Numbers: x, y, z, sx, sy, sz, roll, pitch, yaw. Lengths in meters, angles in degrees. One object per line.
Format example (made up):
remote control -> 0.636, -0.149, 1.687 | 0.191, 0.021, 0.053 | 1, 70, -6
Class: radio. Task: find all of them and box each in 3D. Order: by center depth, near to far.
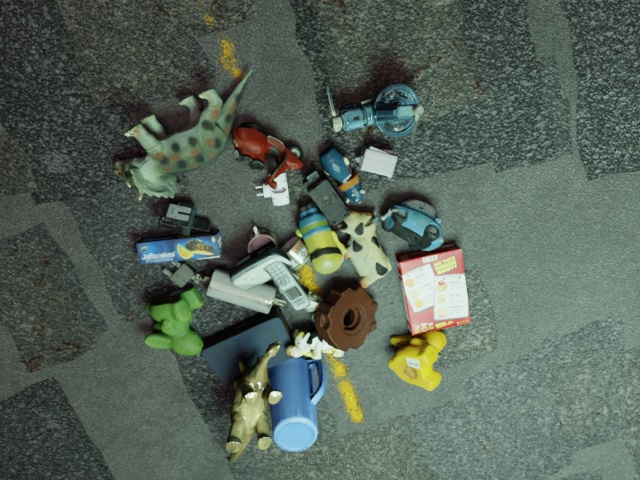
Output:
radio -> -0.184, 0.284, 1.431 | 0.230, 0.073, 0.131 | -25, 108, 5

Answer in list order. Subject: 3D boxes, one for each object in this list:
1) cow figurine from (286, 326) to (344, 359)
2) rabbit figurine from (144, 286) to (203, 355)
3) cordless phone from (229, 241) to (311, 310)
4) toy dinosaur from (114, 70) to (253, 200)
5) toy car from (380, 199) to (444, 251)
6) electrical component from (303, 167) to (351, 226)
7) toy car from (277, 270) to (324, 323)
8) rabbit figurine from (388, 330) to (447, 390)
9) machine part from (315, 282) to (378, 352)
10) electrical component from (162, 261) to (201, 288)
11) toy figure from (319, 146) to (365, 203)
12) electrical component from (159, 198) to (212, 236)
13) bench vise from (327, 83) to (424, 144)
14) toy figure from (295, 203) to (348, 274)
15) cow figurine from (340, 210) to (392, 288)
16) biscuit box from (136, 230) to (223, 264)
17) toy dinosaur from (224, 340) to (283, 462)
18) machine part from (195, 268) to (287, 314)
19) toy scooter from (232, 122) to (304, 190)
cow figurine -> -0.011, 0.260, 1.408 | 0.167, 0.068, 0.098 | 5, 91, -40
rabbit figurine -> -0.370, 0.227, 1.374 | 0.159, 0.121, 0.170 | -16, 105, 8
cordless phone -> -0.118, 0.109, 1.315 | 0.147, 0.089, 0.184 | -29, 108, 13
toy dinosaur -> -0.303, -0.227, 1.250 | 0.405, 0.131, 0.192 | -25, 119, -1
toy car -> 0.238, -0.048, 1.348 | 0.162, 0.109, 0.103 | 30, 64, -5
electrical component -> 0.012, -0.110, 1.302 | 0.058, 0.115, 0.134 | -36, 108, 5
toy car -> -0.045, 0.143, 1.396 | 0.201, 0.073, 0.056 | 42, 101, -14
rabbit figurine -> 0.270, 0.304, 1.438 | 0.162, 0.173, 0.121 | -7, 114, 45
machine part -> 0.072, 0.199, 1.386 | 0.179, 0.056, 0.179 | -7, 101, -36
electrical component -> -0.355, 0.091, 1.386 | 0.094, 0.021, 0.063 | 41, 100, -15
toy figure -> 0.059, -0.158, 1.321 | 0.154, 0.064, 0.058 | 52, 60, -21
electrical component -> -0.327, -0.051, 1.313 | 0.119, 0.047, 0.075 | 15, 62, -5
bench vise -> 0.144, -0.287, 1.204 | 0.224, 0.241, 0.128 | -4, 104, -19
toy figure -> -0.006, -0.003, 1.324 | 0.082, 0.089, 0.180 | -28, 82, 42
cow figurine -> 0.116, 0.010, 1.363 | 0.127, 0.085, 0.194 | -29, 104, 11
biscuit box -> -0.350, 0.018, 1.343 | 0.203, 0.063, 0.059 | -7, 106, -2
toy dinosaur -> -0.177, 0.427, 1.342 | 0.105, 0.199, 0.470 | 15, 114, -16
machine part -> -0.202, 0.131, 1.380 | 0.243, 0.079, 0.079 | 17, 105, -9
toy scooter -> -0.130, -0.190, 1.260 | 0.184, 0.135, 0.075 | 23, 148, -13
